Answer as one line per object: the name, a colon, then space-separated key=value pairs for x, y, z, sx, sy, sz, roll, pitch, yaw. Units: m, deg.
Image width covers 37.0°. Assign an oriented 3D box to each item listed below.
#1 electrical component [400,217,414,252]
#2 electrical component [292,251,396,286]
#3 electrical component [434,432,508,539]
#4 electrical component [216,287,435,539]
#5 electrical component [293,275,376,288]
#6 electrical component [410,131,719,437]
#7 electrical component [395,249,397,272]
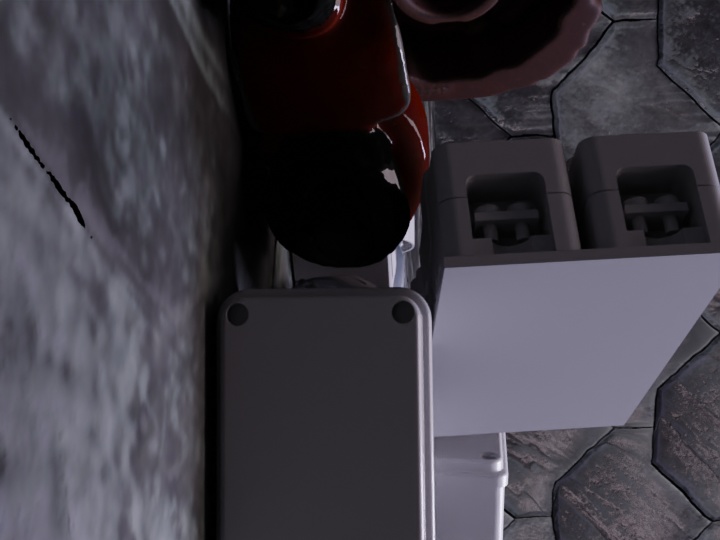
electrical component: x=0.024 y=-0.058 z=0.899 sx=0.043 sy=0.043 sz=0.081 roll=69 pitch=21 yaw=-72
electrical component: x=-0.009 y=-0.030 z=0.570 sx=0.055 sy=0.050 sz=0.089 roll=-78 pitch=165 yaw=-63
electrical component: x=0.030 y=0.114 z=0.631 sx=0.108 sy=0.109 sz=0.056 roll=-68 pitch=159 yaw=-74
electrical component: x=-0.012 y=0.064 z=0.400 sx=0.057 sy=0.078 sz=0.113 roll=56 pitch=33 yaw=-83
electrical component: x=-0.012 y=0.029 z=0.511 sx=0.047 sy=0.055 sz=0.055 roll=17 pitch=72 yaw=-79
electrical component: x=0.079 y=0.012 z=0.469 sx=0.186 sy=0.105 sz=0.060 roll=91 pitch=-5 yaw=-63
electrical component: x=0.000 y=0.000 z=0.669 sx=0.077 sy=0.044 sz=0.079 roll=-72 pitch=160 yaw=-72
